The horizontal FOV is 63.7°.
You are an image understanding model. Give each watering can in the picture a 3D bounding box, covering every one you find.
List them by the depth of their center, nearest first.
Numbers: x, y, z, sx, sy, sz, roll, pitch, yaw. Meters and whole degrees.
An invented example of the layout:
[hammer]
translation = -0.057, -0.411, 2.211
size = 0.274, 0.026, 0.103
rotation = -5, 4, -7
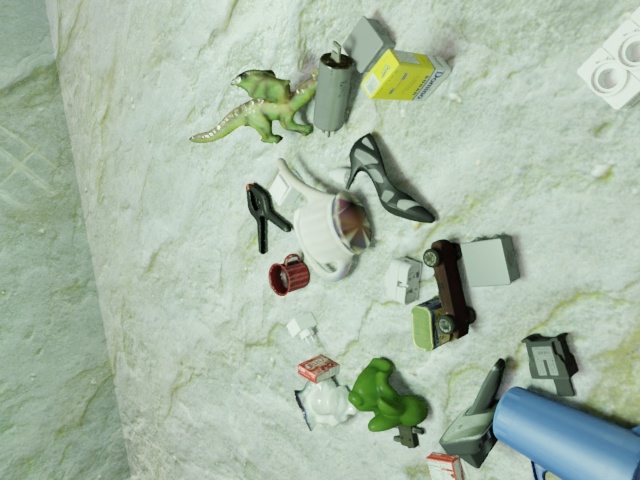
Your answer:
[watering can]
translation = 0.004, -0.064, 1.274
size = 0.222, 0.105, 0.347
rotation = -19, 92, 47

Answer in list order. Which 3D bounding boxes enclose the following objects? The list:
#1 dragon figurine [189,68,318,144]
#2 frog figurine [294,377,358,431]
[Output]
[dragon figurine]
translation = -0.152, -0.340, 1.264
size = 0.238, 0.410, 0.124
rotation = 79, 177, -65
[frog figurine]
translation = 0.029, 0.427, 1.378
size = 0.159, 0.121, 0.139
rotation = -19, 73, 11
